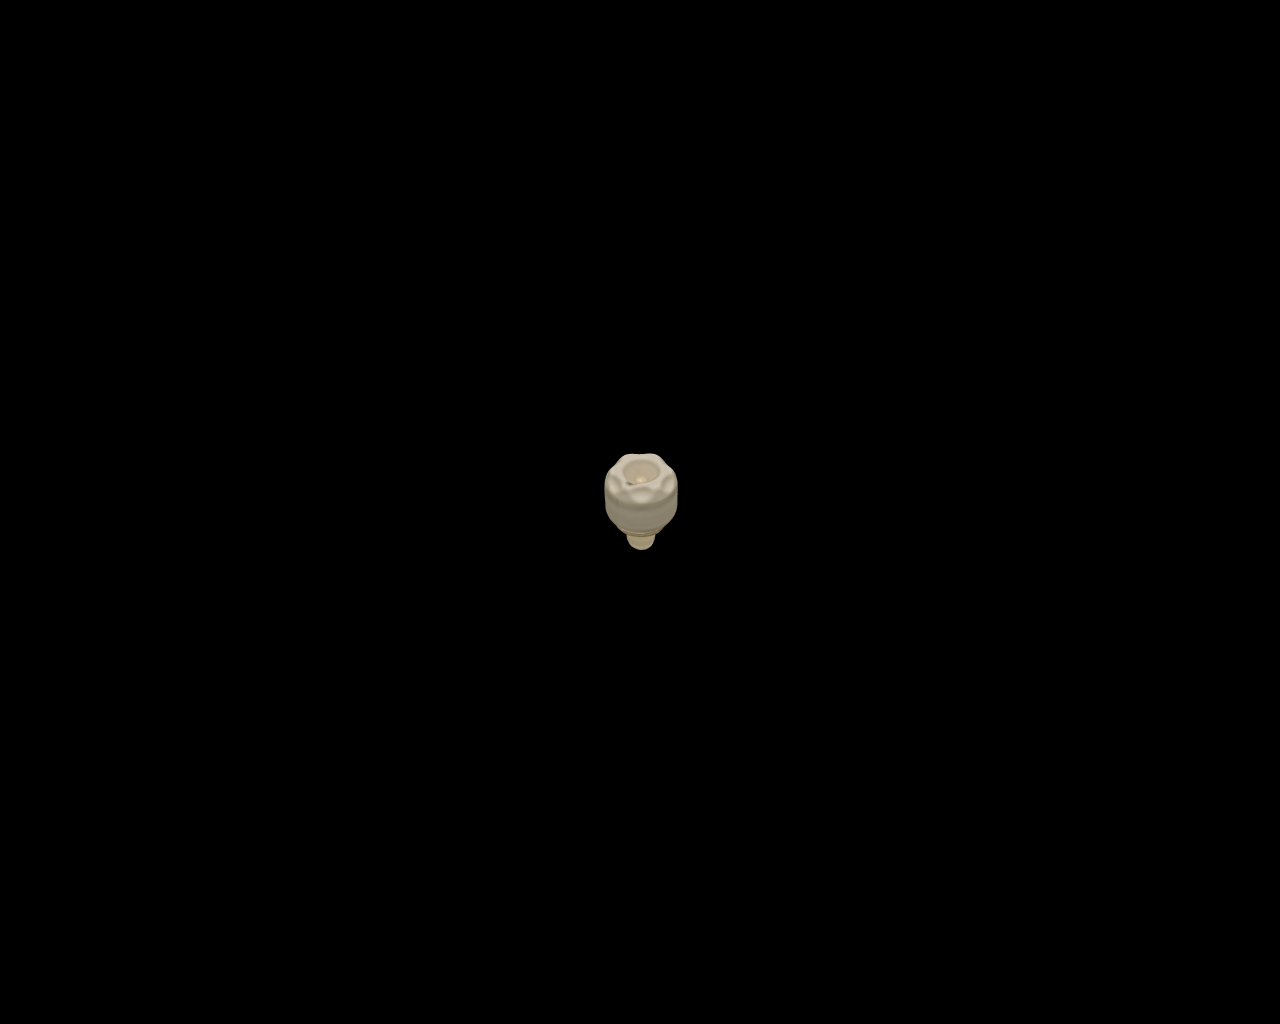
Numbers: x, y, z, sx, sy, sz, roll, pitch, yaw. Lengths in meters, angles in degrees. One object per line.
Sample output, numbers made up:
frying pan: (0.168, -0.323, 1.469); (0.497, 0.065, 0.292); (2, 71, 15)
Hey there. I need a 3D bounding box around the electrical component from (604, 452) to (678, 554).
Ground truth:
electrical component: (0.001, -0.003, 0.650); (0.043, 0.062, 0.043); (0, 42, 0)
